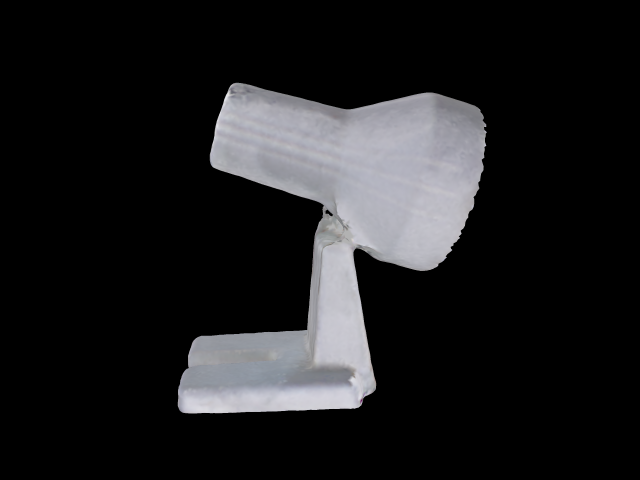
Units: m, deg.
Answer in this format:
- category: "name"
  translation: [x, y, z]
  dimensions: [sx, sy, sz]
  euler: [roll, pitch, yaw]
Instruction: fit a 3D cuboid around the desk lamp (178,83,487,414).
- category: "desk lamp"
  translation: [0.004, 0.001, 0.400]
  dimensions: [0.203, 0.213, 0.118]
  euler: [-1, 11, -7]
